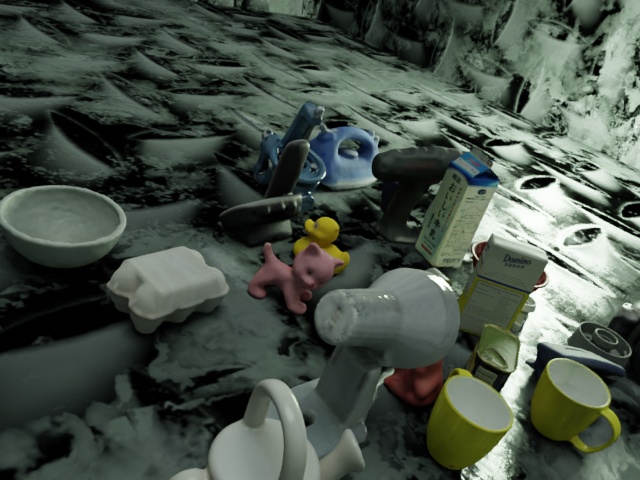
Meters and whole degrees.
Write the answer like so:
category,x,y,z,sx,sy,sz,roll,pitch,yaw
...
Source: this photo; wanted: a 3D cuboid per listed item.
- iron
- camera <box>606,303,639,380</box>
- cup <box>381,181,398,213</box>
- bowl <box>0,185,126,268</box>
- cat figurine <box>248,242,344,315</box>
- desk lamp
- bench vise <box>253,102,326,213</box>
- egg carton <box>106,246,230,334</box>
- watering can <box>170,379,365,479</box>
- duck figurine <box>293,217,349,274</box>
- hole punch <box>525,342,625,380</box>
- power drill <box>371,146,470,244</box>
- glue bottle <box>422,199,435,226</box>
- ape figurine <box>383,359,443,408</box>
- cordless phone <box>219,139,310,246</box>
category,x,y,z,sx,sy,sz,roll,pitch,yaw
iron,0.069,-0.207,1.351,0.259,0.141,0.118,-10,39,-41
camera,0.584,0.183,1.014,0.142,0.101,0.137,33,32,25
cup,0.180,-0.103,1.283,0.091,0.095,0.118,33,32,25
bowl,-0.366,-0.009,0.816,0.167,0.075,0.167,14,29,-8
cat figurine,-0.034,0.044,0.875,0.127,0.118,0.067,20,28,3
desk lamp,0.044,0.136,0.658,0.204,0.213,0.117,-10,39,-42
bench vise,-0.066,-0.190,1.158,0.206,0.220,0.122,35,32,27
egg carton,-0.206,0.065,0.786,0.107,0.069,0.151,36,33,28
watering can,-0.045,0.204,0.507,0.173,0.194,0.100,-13,41,-44
duck figurine,0.009,0.004,1.005,0.104,0.086,0.078,29,30,18
hole punch,0.395,0.195,0.892,0.109,0.091,0.101,14,29,-9
power drill,0.201,-0.099,1.168,0.230,0.208,0.075,6,31,-22
glue bottle,0.279,-0.084,1.226,0.037,0.173,0.078,-5,36,-36
ape figurine,0.135,0.177,0.769,0.076,0.092,0.078,16,28,-4
cordless phone,-0.090,-0.093,1.011,0.094,0.185,0.148,34,32,27
